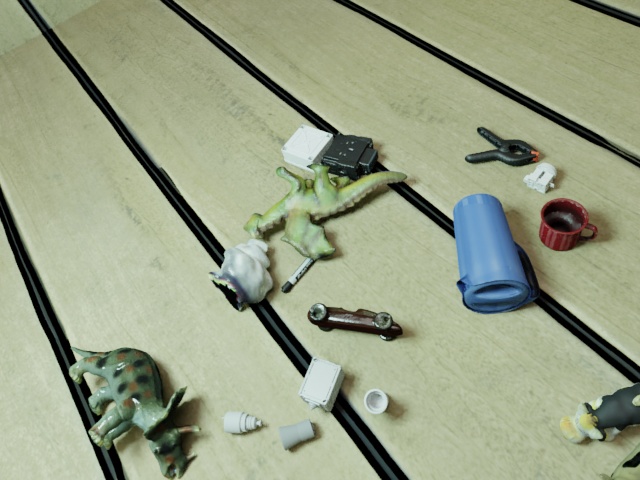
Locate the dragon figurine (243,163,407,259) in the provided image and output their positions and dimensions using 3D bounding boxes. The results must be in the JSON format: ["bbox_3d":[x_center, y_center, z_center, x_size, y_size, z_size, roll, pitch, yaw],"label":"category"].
[{"bbox_3d":[0.004,-0.063,1.256,0.410,0.120,0.247,-1,65,14],"label":"dragon figurine"}]

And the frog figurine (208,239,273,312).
[{"bbox_3d":[-0.161,0.066,1.189,0.137,0.120,0.162,42,60,-1],"label":"frog figurine"}]
